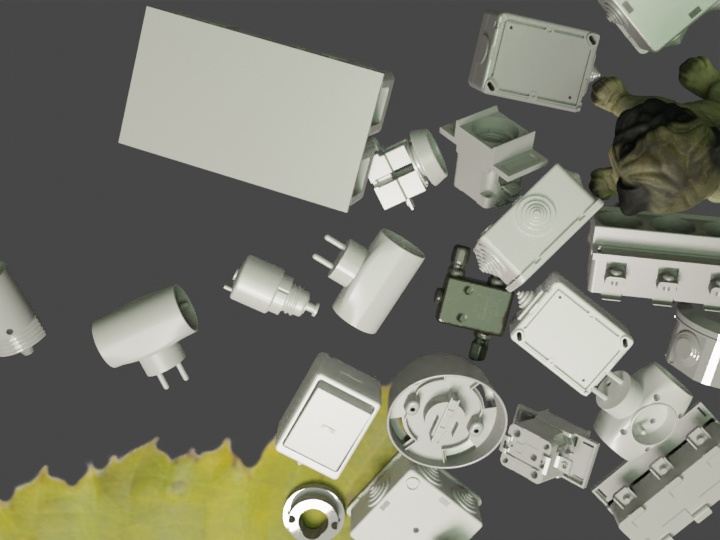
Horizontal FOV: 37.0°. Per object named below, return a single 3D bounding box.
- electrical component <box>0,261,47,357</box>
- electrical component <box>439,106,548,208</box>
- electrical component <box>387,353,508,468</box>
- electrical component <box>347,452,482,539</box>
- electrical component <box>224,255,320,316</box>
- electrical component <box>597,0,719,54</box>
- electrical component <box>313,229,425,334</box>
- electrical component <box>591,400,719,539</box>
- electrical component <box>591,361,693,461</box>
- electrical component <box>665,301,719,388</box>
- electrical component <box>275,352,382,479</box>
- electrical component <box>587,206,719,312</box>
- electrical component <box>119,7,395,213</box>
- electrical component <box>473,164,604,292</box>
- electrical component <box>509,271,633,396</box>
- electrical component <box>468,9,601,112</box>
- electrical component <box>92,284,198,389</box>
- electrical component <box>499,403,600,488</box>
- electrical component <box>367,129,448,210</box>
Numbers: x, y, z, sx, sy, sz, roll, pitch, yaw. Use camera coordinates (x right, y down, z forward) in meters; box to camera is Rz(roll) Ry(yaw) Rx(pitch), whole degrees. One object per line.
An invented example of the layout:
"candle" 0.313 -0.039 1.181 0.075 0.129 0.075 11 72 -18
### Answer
"electrical component" -0.295 0.038 0.895 0.043 0.043 0.081 -19 121 5
"electrical component" 0.103 -0.087 0.846 0.042 0.081 0.063 -23 137 -29
"electrical component" 0.071 0.119 0.903 0.099 0.064 0.099 -1 110 -3
"electrical component" 0.048 0.216 0.941 0.100 0.048 0.099 39 103 -10
"electrical component" -0.071 0.018 0.892 0.078 0.040 0.040 24 104 -6
"electrical component" 0.228 -0.225 0.820 0.100 0.048 0.099 -40 101 11
"electrical component" 0.000 0.000 0.885 0.079 0.044 0.077 31 103 -8
"electrical component" 0.273 0.183 0.923 0.121 0.063 0.078 -42 101 11
"electrical component" 0.227 0.111 0.909 0.079 0.044 0.077 35 103 -24
"electrical component" 0.294 0.059 0.882 0.080 0.080 0.051 11 110 -3
"electrical component" -0.030 0.130 0.912 0.062 0.061 0.096 28 103 -7
"electrical component" 0.244 -0.009 0.857 0.121 0.078 0.063 6 117 8
"electrical component" -0.078 -0.125 0.826 0.186 0.060 0.105 18 105 8
"electrical component" 0.136 -0.033 0.843 0.100 0.099 0.048 -44 85 -2
"electrical component" 0.168 0.046 0.892 0.096 0.061 0.061 38 102 -1
"electrical component" 0.139 -0.162 0.835 0.096 0.061 0.061 10 105 -11
"electrical component" -0.172 0.063 0.903 0.077 0.043 0.079 -24 104 7
"electrical component" 0.155 0.150 0.908 0.081 0.064 0.042 24 107 38
"electrical component" 0.037 -0.083 0.862 0.055 0.048 0.066 -24 104 14
